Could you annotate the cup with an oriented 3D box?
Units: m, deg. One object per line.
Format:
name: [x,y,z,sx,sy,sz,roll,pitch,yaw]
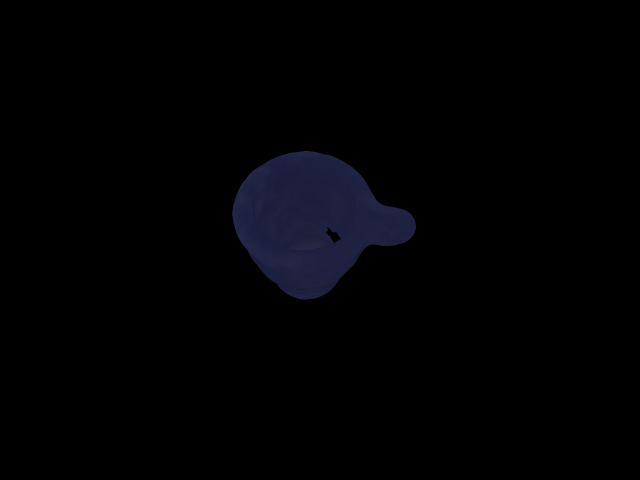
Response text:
cup: [0.004,0.001,0.400,0.117,0.095,0.091,5,59,3]
